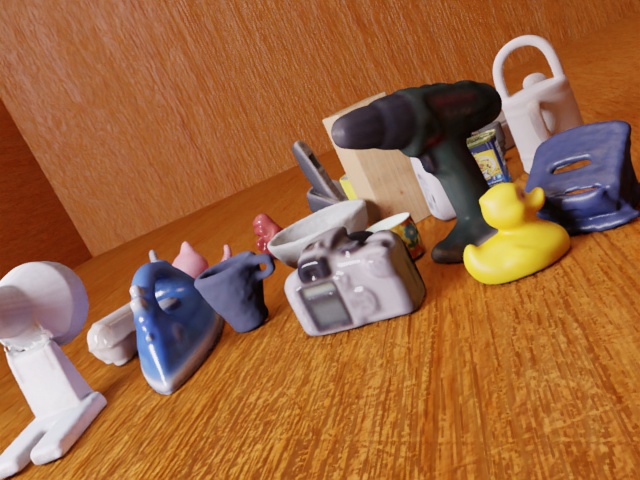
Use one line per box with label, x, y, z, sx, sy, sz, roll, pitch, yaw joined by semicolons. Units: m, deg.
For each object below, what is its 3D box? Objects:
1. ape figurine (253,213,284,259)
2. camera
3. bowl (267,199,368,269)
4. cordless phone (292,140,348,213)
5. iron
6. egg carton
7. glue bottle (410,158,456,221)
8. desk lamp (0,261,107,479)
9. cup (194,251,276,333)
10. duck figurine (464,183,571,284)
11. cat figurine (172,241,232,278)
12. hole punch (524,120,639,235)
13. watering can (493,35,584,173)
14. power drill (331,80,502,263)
ape figurine;-0.100;-0.009;1.120;0.076;0.092;0.077;-27;12;-5
camera;0.044;0.027;0.652;0.142;0.101;0.137;-19;14;30
bowl;0.008;0.003;0.889;0.167;0.075;0.167;-24;12;6
cordless phone;0.011;-0.129;1.181;0.094;0.185;0.148;-22;13;18
iron;-0.217;0.097;0.785;0.118;0.141;0.258;-26;12;-2
egg carton;-0.304;0.143;0.944;0.151;0.069;0.107;-35;15;-37
glue bottle;0.158;-0.114;0.846;0.037;0.173;0.078;-26;12;0
desk lamp;-0.361;0.142;0.717;0.118;0.214;0.203;-24;12;8
cup;-0.097;0.071;0.768;0.117;0.095;0.092;-20;13;23
duck figurine;0.185;-0.012;0.565;0.104;0.086;0.077;-26;12;-2
cat figurine;-0.202;0.053;1.003;0.127;0.118;0.067;-24;12;9
hole punch;0.272;-0.064;0.595;0.108;0.091;0.101;-12;18;47
watering can;0.322;-0.208;0.856;0.101;0.194;0.173;-24;12;7
power drill;0.140;-0.085;0.671;0.230;0.208;0.075;-32;14;-27
